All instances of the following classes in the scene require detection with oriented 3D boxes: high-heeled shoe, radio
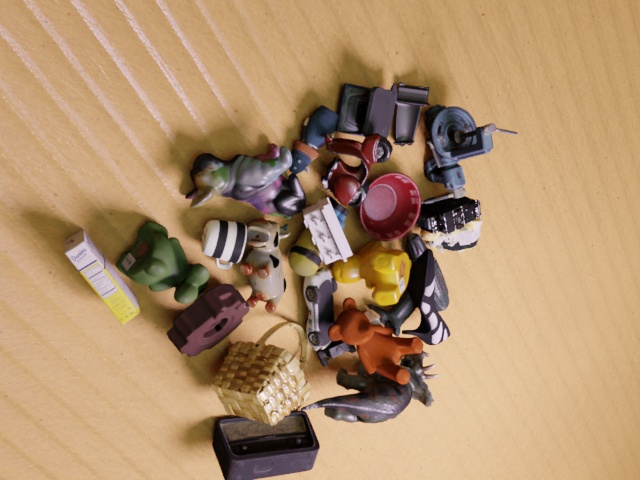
[{"bbox_3d":[0.276,0.140,1.273,0.145,0.086,0.248,3,112,-24],"label":"high-heeled shoe"},{"bbox_3d":[-0.123,0.474,1.245,0.229,0.131,0.073,1,116,-24],"label":"radio"}]

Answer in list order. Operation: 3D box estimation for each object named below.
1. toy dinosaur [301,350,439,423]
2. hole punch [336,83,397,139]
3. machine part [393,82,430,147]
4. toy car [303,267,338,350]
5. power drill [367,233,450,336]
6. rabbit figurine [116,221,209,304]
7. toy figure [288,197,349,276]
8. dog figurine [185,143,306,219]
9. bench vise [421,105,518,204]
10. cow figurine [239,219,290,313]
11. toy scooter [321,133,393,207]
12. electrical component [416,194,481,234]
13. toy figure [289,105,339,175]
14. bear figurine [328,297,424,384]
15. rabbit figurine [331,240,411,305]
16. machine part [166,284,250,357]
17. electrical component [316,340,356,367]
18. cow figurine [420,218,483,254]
[{"bbox_3d":[0.143,0.367,1.267,0.405,0.192,0.131,-13,101,-55],"label":"toy dinosaur"},{"bbox_3d":[0.101,-0.274,1.158,0.115,0.092,0.142,-7,108,-55],"label":"hole punch"},{"bbox_3d":[0.201,-0.278,1.209,0.084,0.039,0.138,9,107,-3],"label":"machine part"},{"bbox_3d":[0.002,0.162,1.244,0.073,0.056,0.201,-24,121,-42],"label":"toy car"},{"bbox_3d":[0.215,0.122,1.331,0.207,0.086,0.231,-46,121,-14],"label":"power drill"},{"bbox_3d":[-0.280,0.057,1.056,0.170,0.159,0.121,37,79,-44],"label":"rabbit figurine"},{"bbox_3d":[-0.006,-0.006,1.178,0.082,0.089,0.180,36,93,1],"label":"toy figure"},{"bbox_3d":[-0.155,-0.100,1.078,0.219,0.109,0.191,-25,117,-11],"label":"dog figurine"},{"bbox_3d":[0.308,-0.200,1.188,0.129,0.241,0.223,-6,91,-20],"label":"bench vise"},{"bbox_3d":[-0.112,0.042,1.140,0.127,0.086,0.194,-57,147,-50],"label":"cow figurine"},{"bbox_3d":[0.056,-0.157,1.123,0.135,0.075,0.183,21,127,-10],"label":"toy scooter"},{"bbox_3d":[0.298,-0.063,1.284,0.134,0.115,0.058,-22,111,-19],"label":"electrical component"},{"bbox_3d":[-0.017,-0.206,1.132,0.154,0.064,0.057,-58,156,7],"label":"toy figure"},{"bbox_3d":[0.123,0.224,1.220,0.195,0.132,0.120,48,61,-30],"label":"bear figurine"},{"bbox_3d":[0.113,0.059,1.229,0.162,0.173,0.121,-53,133,-55],"label":"rabbit figurine"},{"bbox_3d":[-0.224,0.167,1.099,0.179,0.056,0.179,-37,162,-15],"label":"machine part"},{"bbox_3d":[0.045,0.268,1.300,0.102,0.078,0.045,-22,92,-20],"label":"electrical component"},{"bbox_3d":[0.324,-0.006,1.343,0.167,0.068,0.098,-14,117,-19],"label":"cow figurine"}]
